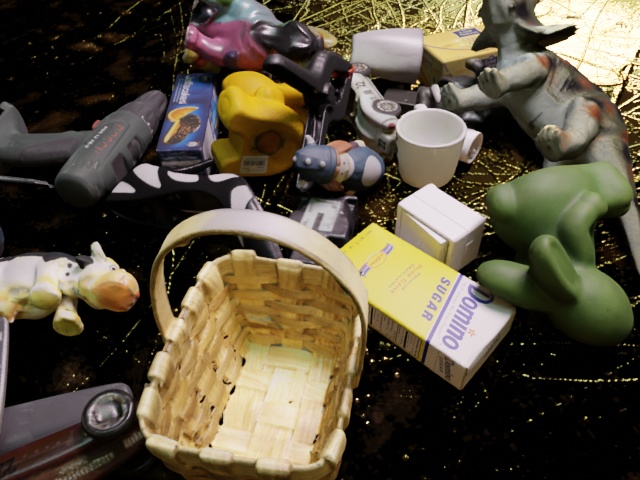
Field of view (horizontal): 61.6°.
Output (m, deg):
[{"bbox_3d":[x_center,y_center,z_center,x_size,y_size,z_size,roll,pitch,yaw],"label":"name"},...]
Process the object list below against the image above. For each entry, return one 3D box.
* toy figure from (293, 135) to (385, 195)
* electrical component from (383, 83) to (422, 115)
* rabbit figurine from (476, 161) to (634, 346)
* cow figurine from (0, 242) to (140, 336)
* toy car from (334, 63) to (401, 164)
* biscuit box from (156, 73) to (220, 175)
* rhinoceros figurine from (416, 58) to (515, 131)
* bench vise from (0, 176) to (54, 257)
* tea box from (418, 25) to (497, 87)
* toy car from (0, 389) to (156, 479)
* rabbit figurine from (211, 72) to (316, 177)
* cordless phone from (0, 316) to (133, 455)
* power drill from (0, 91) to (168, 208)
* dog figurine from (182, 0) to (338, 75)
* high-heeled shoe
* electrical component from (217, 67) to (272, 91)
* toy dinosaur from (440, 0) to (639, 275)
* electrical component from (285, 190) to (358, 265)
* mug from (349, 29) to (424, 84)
[{"bbox_3d":[0.026,-0.088,0.632,0.058,0.064,0.154,-17,-5,32],"label":"toy figure"},{"bbox_3d":[0.129,-0.211,0.824,0.063,0.021,0.094,14,46,15],"label":"electrical component"},{"bbox_3d":[0.236,0.017,0.511,0.159,0.121,0.170,1,61,-34],"label":"rabbit figurine"},{"bbox_3d":[-0.266,0.046,0.553,0.167,0.068,0.098,-8,37,-3],"label":"cow figurine"},{"bbox_3d":[0.062,-0.186,0.765,0.056,0.073,0.202,-10,45,-13],"label":"toy car"},{"bbox_3d":[-0.181,-0.163,0.763,0.063,0.059,0.203,-4,44,-1],"label":"biscuit box"},{"bbox_3d":[0.235,-0.201,0.780,0.190,0.073,0.112,1,55,2],"label":"rhinoceros figurine"},{"bbox_3d":[-0.390,-0.036,0.518,0.129,0.240,0.224,7,50,2],"label":"bench vise"},{"bbox_3d":[0.247,-0.294,0.870,0.170,0.068,0.098,-18,47,-13],"label":"tea box"},{"bbox_3d":[-0.212,0.178,0.401,0.202,0.089,0.053,-18,47,-18],"label":"toy car"},{"bbox_3d":[-0.078,-0.179,0.733,0.162,0.121,0.173,-12,45,-16],"label":"rabbit figurine"},{"bbox_3d":[-0.265,0.128,0.475,0.184,0.088,0.147,-7,43,-20],"label":"cordless phone"},{"bbox_3d":[-0.339,-0.140,0.744,0.207,0.085,0.232,8,47,0],"label":"power drill"},{"bbox_3d":[-0.089,-0.289,0.801,0.219,0.108,0.192,15,0,-15],"label":"dog figurine"},{"bbox_3d":[-0.148,-0.018,0.607,0.145,0.086,0.249,-28,47,-16],"label":"high-heeled shoe"},{"bbox_3d":[-0.123,-0.261,0.874,0.102,0.045,0.078,0,72,6],"label":"electrical component"},{"bbox_3d":[0.296,-0.158,0.661,0.192,0.131,0.405,-30,79,-19],"label":"toy dinosaur"},{"bbox_3d":[-0.001,-0.002,0.599,0.075,0.047,0.119,6,46,9],"label":"electrical component"},{"bbox_3d":[0.100,-0.292,0.838,0.107,0.080,0.110,6,23,-2],"label":"mug"}]
